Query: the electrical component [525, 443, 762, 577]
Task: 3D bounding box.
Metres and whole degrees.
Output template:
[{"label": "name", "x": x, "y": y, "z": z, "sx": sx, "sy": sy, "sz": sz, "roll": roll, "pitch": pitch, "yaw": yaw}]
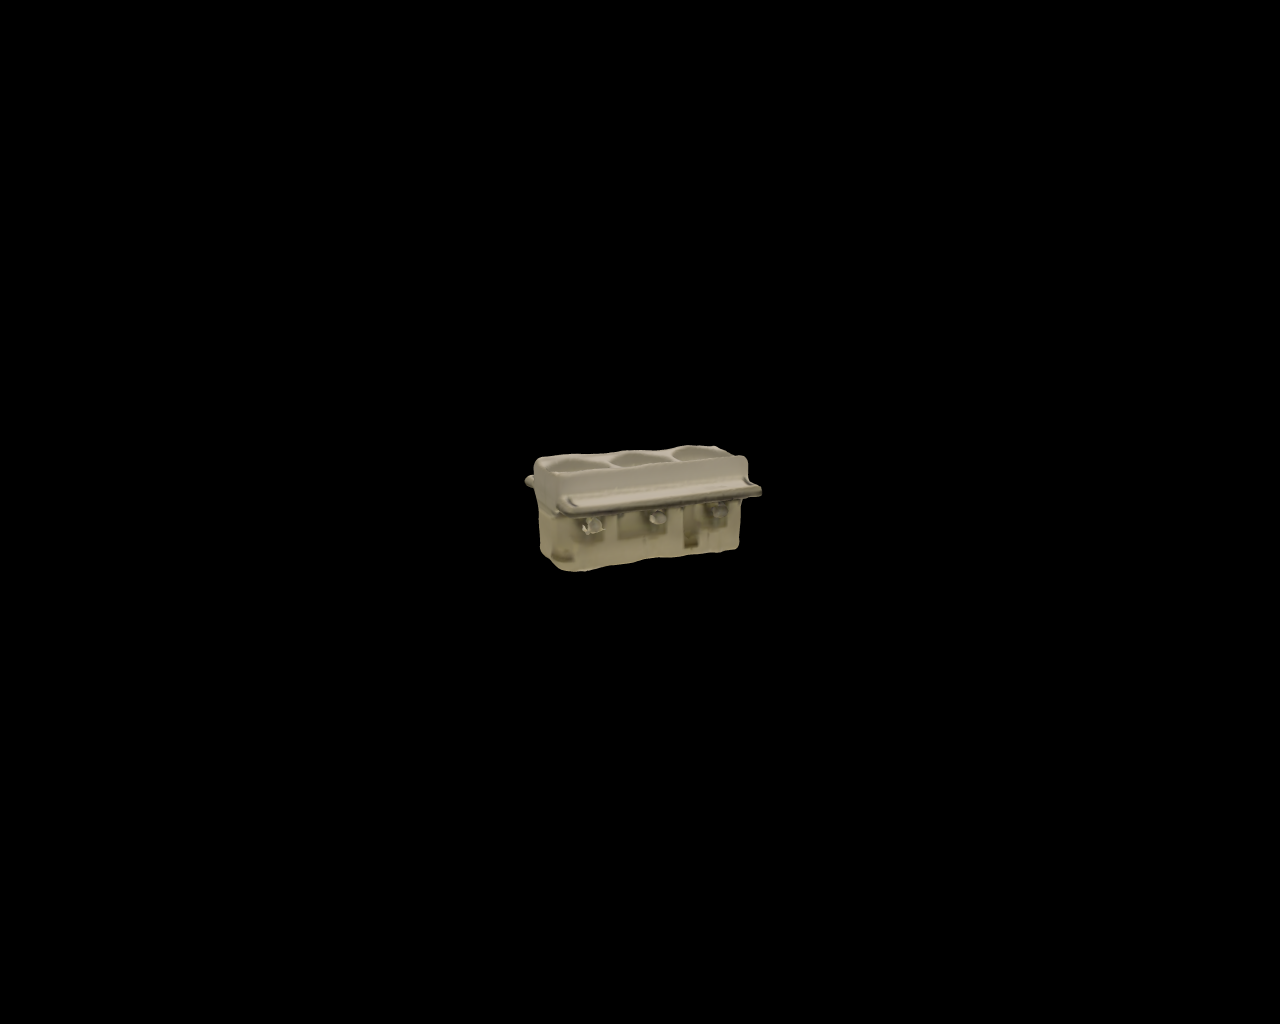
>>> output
[{"label": "electrical component", "x": 0.001, "y": -0.003, "z": 0.650, "sx": 0.121, "sy": 0.063, "sz": 0.079, "roll": -6, "pitch": 16, "yaw": -22}]
